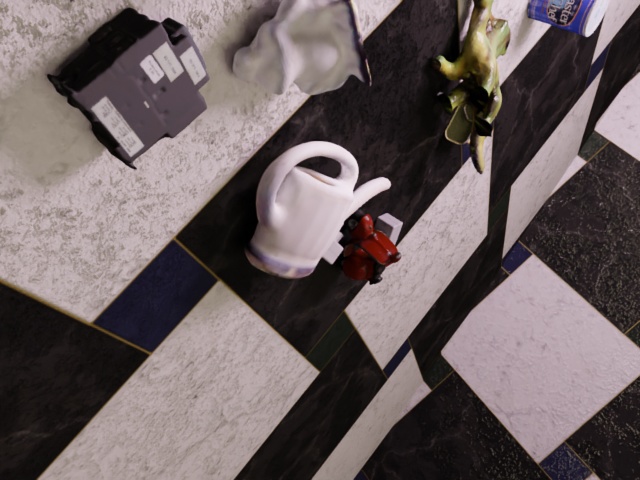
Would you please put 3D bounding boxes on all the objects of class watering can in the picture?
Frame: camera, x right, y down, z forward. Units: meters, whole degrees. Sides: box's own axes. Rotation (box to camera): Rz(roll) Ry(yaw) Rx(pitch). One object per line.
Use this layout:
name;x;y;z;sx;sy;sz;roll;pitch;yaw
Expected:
watering can;0.003;-0.042;0.843;0.347;0.105;0.222;8;113;-59

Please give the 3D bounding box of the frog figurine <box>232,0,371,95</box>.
frog figurine;-0.029;-0.233;0.634;0.159;0.125;0.135;-16;156;2

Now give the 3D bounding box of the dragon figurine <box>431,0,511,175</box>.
dragon figurine;0.344;-0.343;1.051;0.246;0.123;0.402;-56;145;-18
